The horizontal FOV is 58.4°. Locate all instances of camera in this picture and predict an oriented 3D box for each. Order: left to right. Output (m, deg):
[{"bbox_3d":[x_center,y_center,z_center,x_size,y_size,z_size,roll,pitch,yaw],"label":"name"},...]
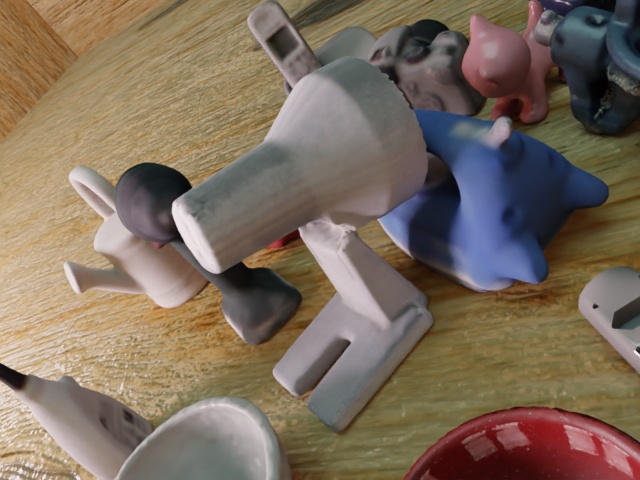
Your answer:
[{"bbox_3d":[0.122,-0.214,0.681,0.142,0.101,0.137,-4,47,41],"label":"camera"}]

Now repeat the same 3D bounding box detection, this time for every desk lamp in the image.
[{"bbox_3d":[0.004,0.002,0.439,0.203,0.214,0.117,-49,35,-14],"label":"desk lamp"}]

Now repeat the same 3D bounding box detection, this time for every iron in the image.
[{"bbox_3d":[0.094,-0.059,0.490,0.119,0.142,0.257,-48,35,-13],"label":"iron"}]

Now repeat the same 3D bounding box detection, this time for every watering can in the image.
[{"bbox_3d":[-0.224,-0.007,0.683,0.100,0.195,0.173,-9,44,37],"label":"watering can"}]

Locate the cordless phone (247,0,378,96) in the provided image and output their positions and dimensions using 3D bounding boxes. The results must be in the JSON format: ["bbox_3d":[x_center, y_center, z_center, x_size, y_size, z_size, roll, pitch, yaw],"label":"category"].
[{"bbox_3d":[0.002,-0.255,0.767,0.147,0.186,0.094,-42,34,-5],"label":"cordless phone"}]

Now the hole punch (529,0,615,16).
[{"bbox_3d":[0.278,-0.288,0.629,0.109,0.091,0.100,-47,34,-12],"label":"hole punch"}]

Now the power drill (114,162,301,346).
[{"bbox_3d":[-0.113,0.006,0.549,0.076,0.209,0.228,-46,34,-10],"label":"power drill"}]

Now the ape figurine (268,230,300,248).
[{"bbox_3d":[-0.059,-0.040,0.657,0.076,0.092,0.078,-23,37,23],"label":"ape figurine"}]

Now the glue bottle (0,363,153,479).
[{"bbox_3d":[-0.215,0.155,0.503,0.037,0.174,0.078,-38,34,1],"label":"glue bottle"}]

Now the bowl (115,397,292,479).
[{"bbox_3d":[-0.079,0.203,0.408,0.167,0.075,0.167,-25,36,20],"label":"bowl"}]

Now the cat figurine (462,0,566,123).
[{"bbox_3d":[0.189,-0.179,0.562,0.128,0.118,0.067,-50,35,-15],"label":"cat figurine"}]

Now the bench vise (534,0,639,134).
[{"bbox_3d":[0.230,-0.162,0.411,0.206,0.220,0.122,7,55,47],"label":"bench vise"}]
